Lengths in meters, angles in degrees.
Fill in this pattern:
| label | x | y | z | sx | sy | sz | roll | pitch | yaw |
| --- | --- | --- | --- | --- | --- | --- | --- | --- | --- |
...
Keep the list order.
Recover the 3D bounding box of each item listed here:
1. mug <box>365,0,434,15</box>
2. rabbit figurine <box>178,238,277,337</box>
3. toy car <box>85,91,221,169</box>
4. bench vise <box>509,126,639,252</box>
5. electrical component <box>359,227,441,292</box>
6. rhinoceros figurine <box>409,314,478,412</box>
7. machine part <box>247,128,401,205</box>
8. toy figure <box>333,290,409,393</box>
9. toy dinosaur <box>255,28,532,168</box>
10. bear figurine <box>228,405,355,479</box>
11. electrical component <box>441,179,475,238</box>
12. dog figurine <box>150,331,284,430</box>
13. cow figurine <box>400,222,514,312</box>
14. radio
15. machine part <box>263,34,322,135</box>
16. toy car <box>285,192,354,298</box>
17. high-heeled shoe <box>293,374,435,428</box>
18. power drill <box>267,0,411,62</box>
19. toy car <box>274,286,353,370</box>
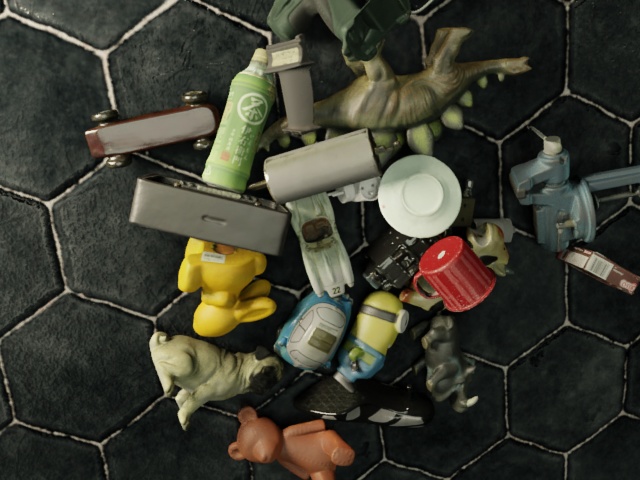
| label | x | y | z | sx | sy | sz | roll | pitch | yaw |
| --- | --- | --- | --- | --- | --- | --- | --- | --- | --- |
| mug | 0.123 | -0.398 | 0.835 | 0.107 | 0.081 | 0.109 | -38 | 109 | 13 |
| rabbit figurine | -0.157 | 0.085 | 0.890 | 0.162 | 0.122 | 0.173 | 6 | 115 | -19 |
| toy car | -0.256 | -0.171 | 0.836 | 0.202 | 0.053 | 0.089 | -15 | 115 | -8 |
| bench vise | 0.454 | -0.088 | 0.914 | 0.241 | 0.129 | 0.223 | -10 | 112 | 12 |
| electrical component | 0.129 | 0.023 | 0.902 | 0.134 | 0.115 | 0.058 | -45 | 102 | 1 |
| rhinoceros figurine | 0.231 | 0.228 | 0.988 | 0.112 | 0.073 | 0.190 | -18 | 102 | -15 |
| machine part | 0.005 | -0.111 | 0.821 | 0.243 | 0.079 | 0.079 | -16 | 104 | 12 |
| toy figure | 0.084 | 0.172 | 0.933 | 0.089 | 0.082 | 0.180 | 38 | 85 | -18 |
| toy dinosaur | 0.097 | -0.217 | 0.854 | 0.472 | 0.105 | 0.198 | -9 | 108 | 5 |
| bear figurine | -0.055 | 0.370 | 0.944 | 0.196 | 0.132 | 0.120 | 17 | 97 | -18 |
| electrical component | 0.227 | -0.056 | 0.938 | 0.078 | 0.045 | 0.102 | -8 | 106 | -30 |
| dog figurine | -0.171 | 0.202 | 0.911 | 0.191 | 0.121 | 0.172 | -25 | 116 | -13 |
| cow figurine | 0.238 | 0.049 | 0.918 | 0.127 | 0.085 | 0.195 | 28 | 120 | -19 |
| radio | -0.165 | -0.042 | 0.836 | 0.230 | 0.131 | 0.073 | 14 | 99 | -11 |
| machine part | -0.039 | -0.225 | 0.797 | 0.084 | 0.039 | 0.138 | -3 | 105 | 33 |
| toy car | -0.002 | -0.003 | 0.893 | 0.073 | 0.056 | 0.201 | -18 | 89 | -4 |
| high-heeled shoe | 0.085 | 0.312 | 0.997 | 0.249 | 0.086 | 0.145 | -8 | 136 | 11 |
| power drill | 0.036 | -0.366 | 0.775 | 0.232 | 0.086 | 0.207 | -47 | 62 | 11 |
| toy car | -0.004 | 0.160 | 0.919 | 0.109 | 0.103 | 0.161 | 31 | 98 | -14 |
